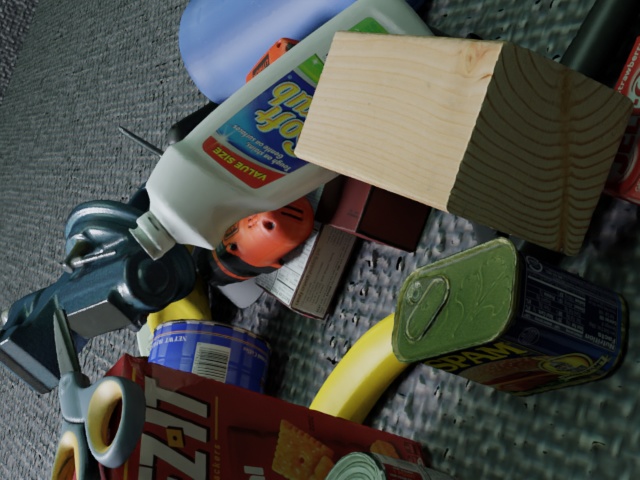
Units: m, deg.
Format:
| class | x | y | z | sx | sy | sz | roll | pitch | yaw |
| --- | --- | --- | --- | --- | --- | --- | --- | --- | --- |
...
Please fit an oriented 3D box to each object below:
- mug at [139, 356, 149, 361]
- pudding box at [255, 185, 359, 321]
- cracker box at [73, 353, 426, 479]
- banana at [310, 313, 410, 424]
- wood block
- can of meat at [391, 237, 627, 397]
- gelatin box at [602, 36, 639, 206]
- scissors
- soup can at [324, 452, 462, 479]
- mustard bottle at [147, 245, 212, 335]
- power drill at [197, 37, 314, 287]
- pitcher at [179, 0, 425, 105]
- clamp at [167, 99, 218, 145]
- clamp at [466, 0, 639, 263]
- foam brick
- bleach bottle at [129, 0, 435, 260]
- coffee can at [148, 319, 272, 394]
| class | x | y | z | sx | sy | sz | roll | pitch | yaw |
| --- | --- | --- | --- | --- | --- | --- | --- | --- | --- |
| mug | -0.152 | 0.175 | 0.986 | 0.117 | 0.093 | 0.082 | 41 | 119 | 25 |
| pudding box | -0.006 | 0.001 | 0.877 | 0.090 | 0.039 | 0.113 | 28 | 98 | 65 |
| cracker box | -0.032 | 0.171 | 0.602 | 0.072 | 0.213 | 0.164 | -46 | 34 | 38 |
| banana | 0.028 | 0.111 | 0.735 | 0.198 | 0.037 | 0.070 | -60 | 34 | 16 |
| wood block | 0.073 | -0.065 | 0.632 | 0.206 | 0.090 | 0.091 | 27 | 98 | 64 |
| can of meat | 0.103 | 0.046 | 0.584 | 0.102 | 0.083 | 0.057 | -26 | 49 | 54 |
| gelatin box | 0.183 | -0.061 | 0.571 | 0.089 | 0.030 | 0.073 | -66 | 26 | 6 |
| scissors | -0.127 | 0.076 | 0.592 | 0.096 | 0.016 | 0.202 | -50 | 31 | 26 |
| soup can | 0.055 | 0.158 | 0.573 | 0.069 | 0.102 | 0.068 | -43 | 35 | 41 |
| mustard bottle | -0.141 | 0.020 | 1.068 | 0.058 | 0.096 | 0.191 | -15 | 43 | 5 |
| power drill | -0.045 | -0.059 | 0.888 | 0.185 | 0.057 | 0.187 | -28 | 48 | 60 |
| pitcher | -0.016 | -0.219 | 0.956 | 0.243 | 0.149 | 0.144 | -19 | 27 | 53 |
| clamp | -0.092 | -0.129 | 1.059 | 0.039 | 0.120 | 0.171 | -1 | 65 | 30 |
| clamp | 0.129 | -0.067 | 0.672 | 0.165 | 0.036 | 0.210 | -8 | 65 | 61 |
| foam brick | 0.039 | -0.026 | 0.797 | 0.078 | 0.051 | 0.053 | 22 | 92 | 64 |
| bleach bottle | -0.024 | -0.069 | 0.761 | 0.250 | 0.102 | 0.068 | -39 | 1 | -6 |
| coffee can | -0.099 | 0.148 | 0.874 | 0.103 | 0.102 | 0.140 | -30 | 45 | 52 |
